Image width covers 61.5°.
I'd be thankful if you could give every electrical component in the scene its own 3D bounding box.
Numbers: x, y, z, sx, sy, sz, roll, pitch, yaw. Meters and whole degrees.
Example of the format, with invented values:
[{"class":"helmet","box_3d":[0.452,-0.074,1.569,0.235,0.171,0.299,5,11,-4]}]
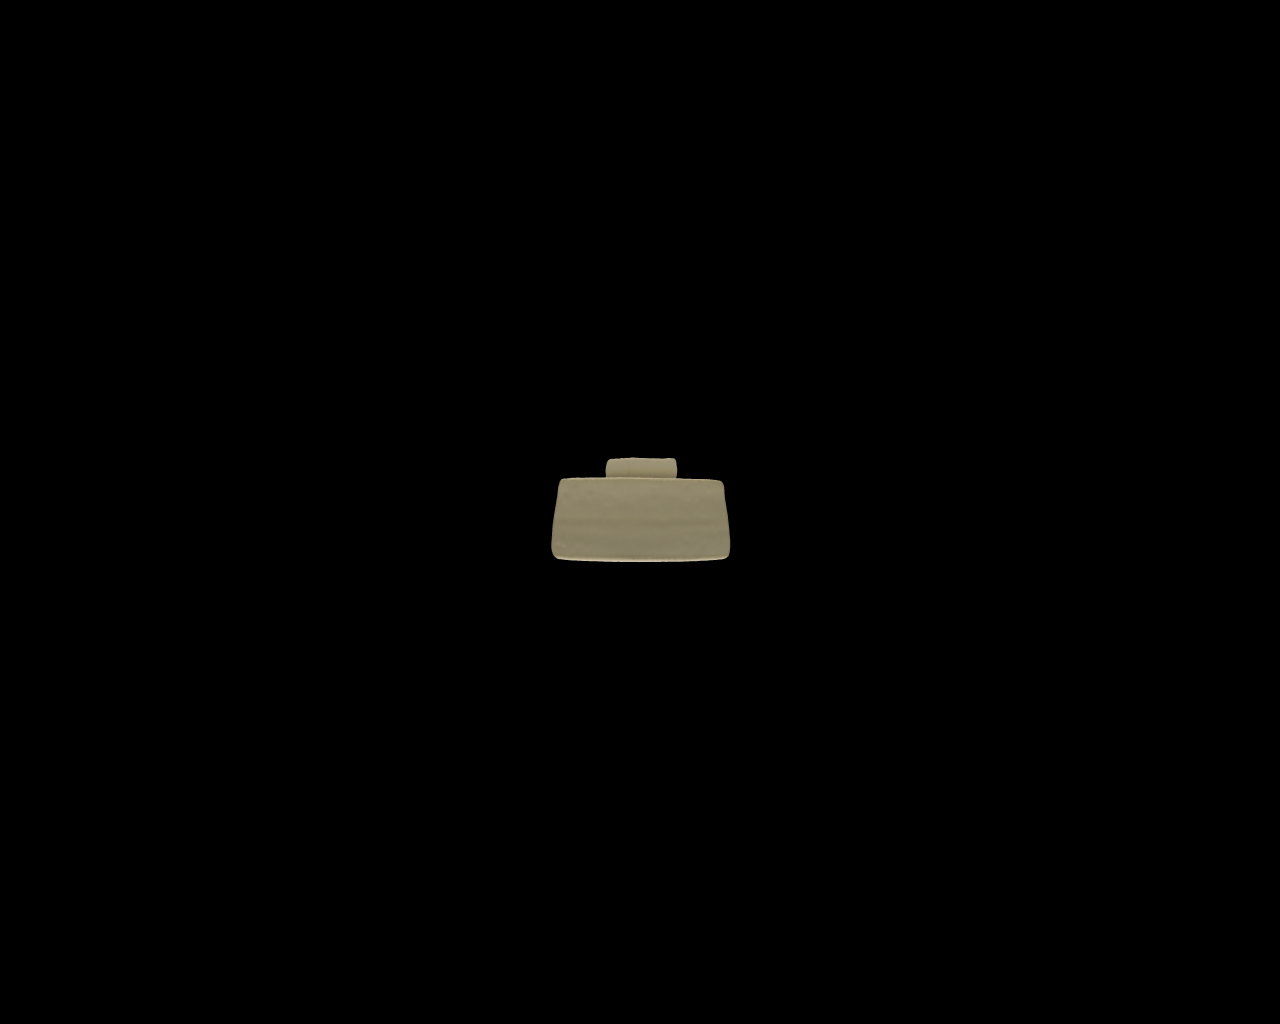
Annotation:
[{"class":"electrical component","box_3d":[0.001,-0.003,0.650,0.108,0.060,0.108,0,0,0]}]
